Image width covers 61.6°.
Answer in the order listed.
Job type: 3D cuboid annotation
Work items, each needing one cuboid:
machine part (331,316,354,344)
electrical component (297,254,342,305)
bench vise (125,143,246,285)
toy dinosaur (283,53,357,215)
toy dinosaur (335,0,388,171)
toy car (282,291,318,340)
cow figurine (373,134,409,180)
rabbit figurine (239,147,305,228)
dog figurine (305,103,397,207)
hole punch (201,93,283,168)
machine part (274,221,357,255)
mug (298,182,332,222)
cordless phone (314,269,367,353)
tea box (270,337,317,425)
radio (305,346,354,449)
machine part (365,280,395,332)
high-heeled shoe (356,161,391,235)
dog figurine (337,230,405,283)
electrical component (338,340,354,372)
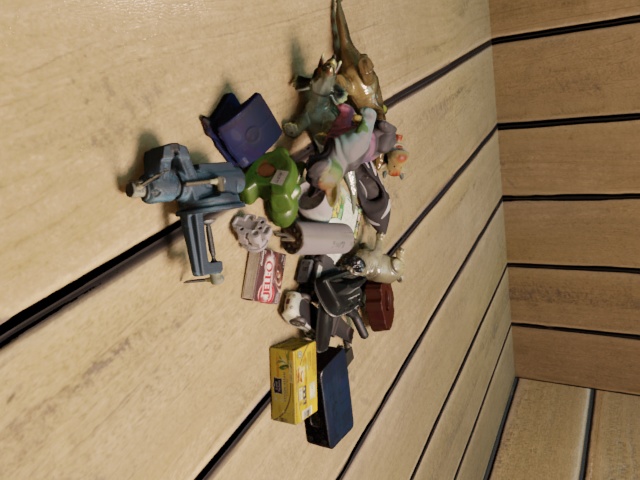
[{"bbox_3d":[0.049,0.229,1.426,0.138,0.039,0.084,47,47,-48],"label":"machine part"},{"bbox_3d":[-0.004,0.095,1.309,0.134,0.058,0.115,41,55,-52],"label":"electrical component"},{"bbox_3d":[-0.209,-0.039,0.899,0.223,0.129,0.240,-16,98,-59],"label":"bench vise"},{"bbox_3d":[0.028,-0.256,1.300,0.192,0.131,0.404,-67,150,-30],"label":"toy dinosaur"},{"bbox_3d":[0.101,-0.410,1.389,0.198,0.105,0.470,-56,133,-71],"label":"toy dinosaur"},{"bbox_3d":[-0.027,0.185,1.279,0.201,0.056,0.073,48,45,-51],"label":"toy car"},{"bbox_3d":[0.190,-0.236,1.514,0.085,0.195,0.127,2,98,-17],"label":"cow figurine"},{"bbox_3d":[-0.093,-0.103,1.129,0.170,0.121,0.159,77,22,-57],"label":"rabbit figurine"},{"bbox_3d":[0.059,-0.173,1.161,0.191,0.109,0.219,21,96,-50],"label":"dog figurine"},{"bbox_3d":[-0.144,-0.211,1.031,0.116,0.092,0.142,-66,146,-27],"label":"hole punch"},{"bbox_3d":[-0.003,-0.004,1.246,0.243,0.079,0.079,2,90,-44],"label":"machine part"},{"bbox_3d":[-0.009,-0.090,1.281,0.107,0.081,0.109,62,35,-57],"label":"mug"},{"bbox_3d":[0.040,0.170,1.274,0.146,0.089,0.184,-12,113,-60],"label":"cordless phone"},{"bbox_3d":[-0.059,0.316,1.218,0.098,0.068,0.169,-6,96,-59],"label":"tea box"},{"bbox_3d":[0.017,0.394,1.348,0.131,0.073,0.229,-27,113,-55],"label":"radio"},{"bbox_3d":[0.180,0.181,1.594,0.179,0.056,0.179,-4,90,-71],"label":"machine part"},{"bbox_3d":[0.142,-0.127,1.496,0.145,0.086,0.248,-27,98,-78],"label":"high-heeled shoe"},{"bbox_3d":[0.144,0.090,1.472,0.190,0.172,0.121,-48,175,-45],"label":"dog figurine"},{"bbox_3d":[0.072,0.323,1.484,0.063,0.021,0.093,-39,124,-53],"label":"electrical component"}]
